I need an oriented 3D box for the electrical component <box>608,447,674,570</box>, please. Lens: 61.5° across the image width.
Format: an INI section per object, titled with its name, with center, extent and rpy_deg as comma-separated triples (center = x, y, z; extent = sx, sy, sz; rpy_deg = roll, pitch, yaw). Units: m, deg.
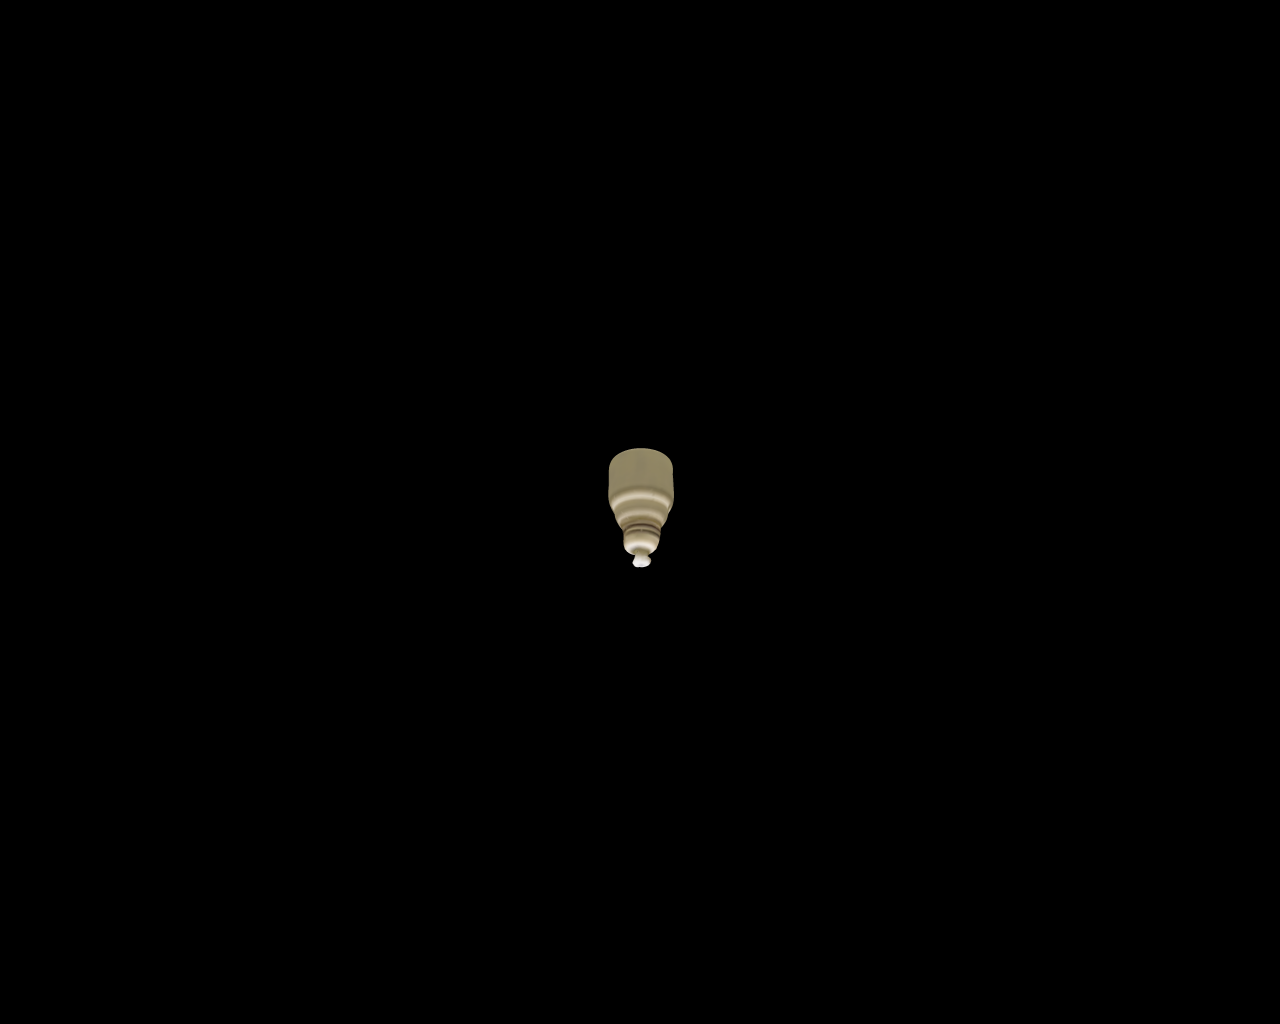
[electrical component]
center = 0.001, -0.003, 0.650
extent = 0.040, 0.078, 0.040
rpy_deg = 0, -30, 0
